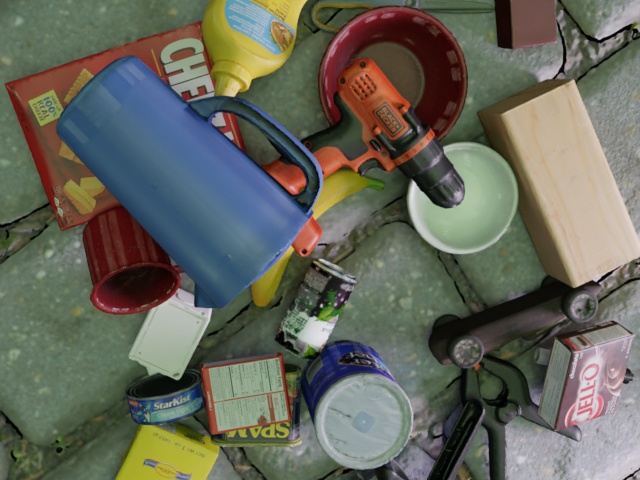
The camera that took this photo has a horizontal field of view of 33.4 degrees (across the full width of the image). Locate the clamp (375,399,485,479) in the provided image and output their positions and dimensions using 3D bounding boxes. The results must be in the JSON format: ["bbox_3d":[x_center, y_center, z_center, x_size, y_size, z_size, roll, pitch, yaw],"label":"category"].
[{"bbox_3d":[0.128,0.285,1.209,0.164,0.036,0.210,-31,134,-30],"label":"clamp"}]

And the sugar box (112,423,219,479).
[{"bbox_3d":[-0.192,0.289,1.194,0.093,0.048,0.176,25,97,-9],"label":"sugar box"}]

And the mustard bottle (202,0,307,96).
[{"bbox_3d":[-0.067,-0.225,1.084,0.096,0.058,0.191,28,69,-26],"label":"mustard bottle"}]

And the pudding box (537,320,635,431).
[{"bbox_3d":[0.297,0.152,1.195,0.089,0.039,0.113,-12,121,-27],"label":"pudding box"}]

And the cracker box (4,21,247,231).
[{"bbox_3d":[-0.197,-0.120,1.117,0.213,0.072,0.164,-19,101,-4],"label":"cracker box"}]

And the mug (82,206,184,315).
[{"bbox_3d":[-0.186,0.016,1.102,0.117,0.093,0.081,-11,58,-15],"label":"mug"}]

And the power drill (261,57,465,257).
[{"bbox_3d":[0.034,-0.067,1.108,0.188,0.057,0.184,-37,98,9],"label":"power drill"}]

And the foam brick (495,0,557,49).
[{"bbox_3d":[0.222,-0.248,1.155,0.053,0.051,0.078,-6,100,-7],"label":"foam brick"}]

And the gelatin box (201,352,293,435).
[{"bbox_3d":[-0.079,0.163,1.143,0.089,0.030,0.073,-9,94,-5],"label":"gelatin box"}]

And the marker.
[{"bbox_3d":[0.309,0.148,1.246,0.121,0.020,0.020,14,97,-9],"label":"marker"}]

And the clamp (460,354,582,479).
[{"bbox_3d":[0.209,0.206,1.235,0.120,0.039,0.171,-43,97,-4],"label":"clamp"}]

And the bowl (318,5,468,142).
[{"bbox_3d":[0.075,-0.169,1.148,0.162,0.055,0.162,-1,99,-6],"label":"bowl"}]

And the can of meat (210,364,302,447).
[{"bbox_3d":[-0.070,0.182,1.190,0.102,0.057,0.084,2,97,-7],"label":"can of meat"}]

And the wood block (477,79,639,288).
[{"bbox_3d":[0.263,-0.064,1.169,0.090,0.091,0.206,-26,101,-3],"label":"wood block"}]

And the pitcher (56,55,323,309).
[{"bbox_3d":[-0.125,-0.066,1.027,0.243,0.145,0.149,45,59,-4],"label":"pitcher"}]

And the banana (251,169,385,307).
[{"bbox_3d":[-0.018,-0.014,1.172,0.198,0.037,0.069,-44,100,2],"label":"banana"}]

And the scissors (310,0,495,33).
[{"bbox_3d":[0.085,-0.275,1.153,0.201,0.016,0.096,-13,100,-5],"label":"scissors"}]

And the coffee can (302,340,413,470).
[{"bbox_3d":[0.037,0.175,1.157,0.102,0.140,0.103,-1,99,-7],"label":"coffee can"}]

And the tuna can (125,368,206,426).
[{"bbox_3d":[-0.166,0.170,1.161,0.086,0.086,0.034,-11,102,-5],"label":"tuna can"}]
